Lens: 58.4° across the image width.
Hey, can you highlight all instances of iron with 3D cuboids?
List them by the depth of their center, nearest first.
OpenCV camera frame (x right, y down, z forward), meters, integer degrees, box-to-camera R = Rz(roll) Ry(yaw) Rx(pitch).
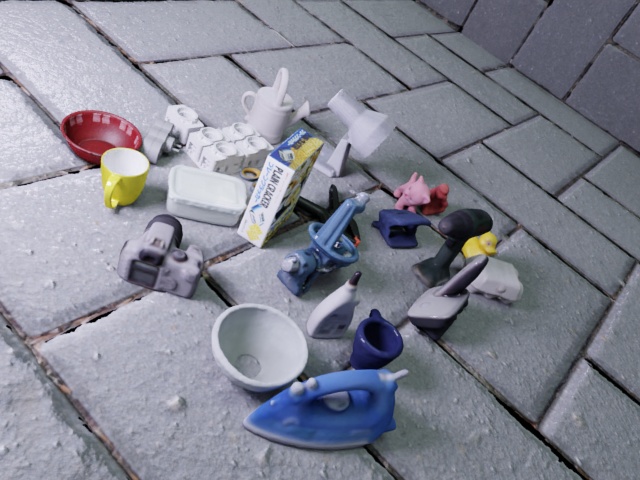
[{"bbox_3d":[0.017,0.254,0.917,0.259,0.141,0.118,4,44,-28],"label":"iron"}]

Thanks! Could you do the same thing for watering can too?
[{"bbox_3d":[-0.111,-0.354,1.485,0.173,0.194,0.100,-3,47,-34],"label":"watering can"}]

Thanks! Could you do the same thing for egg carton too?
[{"bbox_3d":[0.423,0.097,1.406,0.150,0.069,0.107,17,39,-15],"label":"egg carton"}]

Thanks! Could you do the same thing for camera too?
[{"bbox_3d":[-0.276,0.014,1.041,0.143,0.100,0.137,19,39,-12],"label":"camera"}]

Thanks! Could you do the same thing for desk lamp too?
[{"bbox_3d":[0.067,-0.268,1.482,0.203,0.213,0.118,30,38,2],"label":"desk lamp"}]

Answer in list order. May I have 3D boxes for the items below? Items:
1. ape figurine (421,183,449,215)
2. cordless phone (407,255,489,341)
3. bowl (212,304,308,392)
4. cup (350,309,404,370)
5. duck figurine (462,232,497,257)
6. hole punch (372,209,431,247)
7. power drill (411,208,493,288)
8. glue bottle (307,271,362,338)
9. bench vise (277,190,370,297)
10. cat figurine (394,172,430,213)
[{"bbox_3d":[0.319,-0.116,1.565,0.078,0.092,0.076,24,38,-5],"label":"ape figurine"},{"bbox_3d":[0.276,0.109,1.206,0.094,0.185,0.148,37,39,12],"label":"cordless phone"},{"bbox_3d":[-0.108,0.192,0.964,0.168,0.074,0.167,17,39,-14],"label":"bowl"},{"bbox_3d":[0.094,0.195,1.069,0.092,0.095,0.117,14,40,-18],"label":"cup"},{"bbox_3d":[0.422,0.014,1.486,0.078,0.086,0.104,4,44,-28],"label":"duck figurine"},{"bbox_3d":[0.200,-0.044,1.410,0.109,0.091,0.101,-2,47,-33],"label":"hole punch"},{"bbox_3d":[0.300,0.011,1.314,0.230,0.208,0.075,-20,58,-44],"label":"power drill"},{"bbox_3d":[0.038,0.118,1.059,0.078,0.173,0.037,6,43,-26],"label":"glue bottle"},{"bbox_3d":[0.020,0.011,1.131,0.121,0.219,0.208,33,38,6],"label":"bench vise"},{"bbox_3d":[0.250,-0.127,1.514,0.067,0.117,0.127,18,39,-13],"label":"cat figurine"}]
